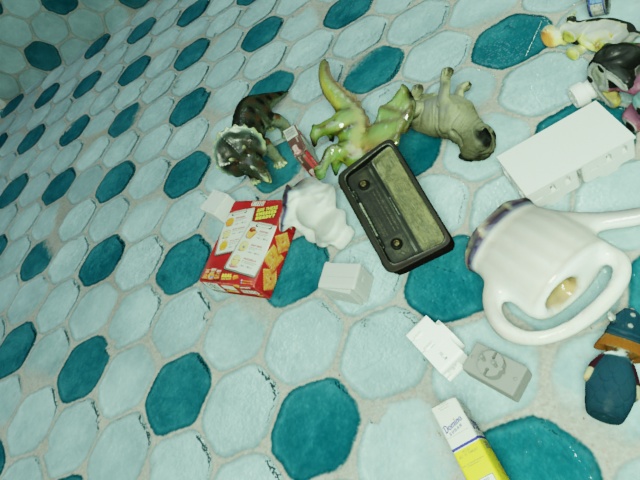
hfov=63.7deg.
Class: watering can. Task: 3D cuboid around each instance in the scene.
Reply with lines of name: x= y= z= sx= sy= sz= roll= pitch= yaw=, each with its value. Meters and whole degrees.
watering can: x=0.371 y=0.006 z=0.784 sx=0.228 sy=0.349 sz=0.102 roll=43 pitch=-7 yaw=46

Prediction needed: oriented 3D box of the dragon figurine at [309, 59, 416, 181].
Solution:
dragon figurine: x=0.099 y=-0.252 z=1.105 sx=0.241 sy=0.415 sz=0.121 roll=-14 pitch=-18 yaw=32

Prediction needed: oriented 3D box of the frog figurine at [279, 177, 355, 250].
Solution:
frog figurine: x=0.003 y=-0.054 z=1.078 sx=0.160 sy=0.135 sz=0.124 roll=19 pitch=19 yaw=8
